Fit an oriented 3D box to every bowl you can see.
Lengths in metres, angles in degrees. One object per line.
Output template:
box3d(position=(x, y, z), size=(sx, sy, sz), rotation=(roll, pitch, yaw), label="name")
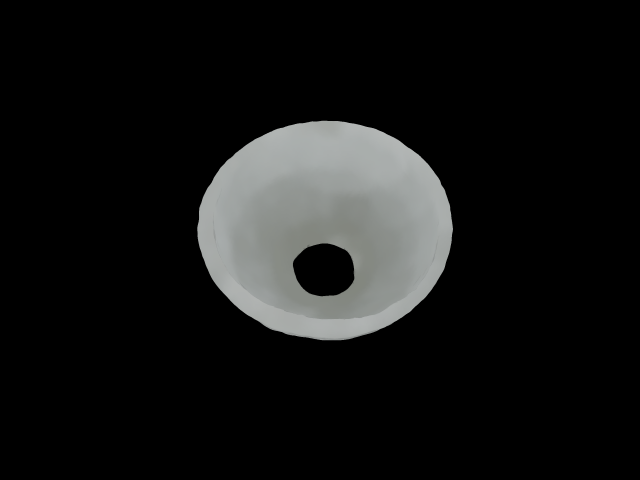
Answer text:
box3d(position=(0.004, 0.001, 0.400), size=(0.167, 0.075, 0.167), rotation=(0, 58, 0), label="bowl")
